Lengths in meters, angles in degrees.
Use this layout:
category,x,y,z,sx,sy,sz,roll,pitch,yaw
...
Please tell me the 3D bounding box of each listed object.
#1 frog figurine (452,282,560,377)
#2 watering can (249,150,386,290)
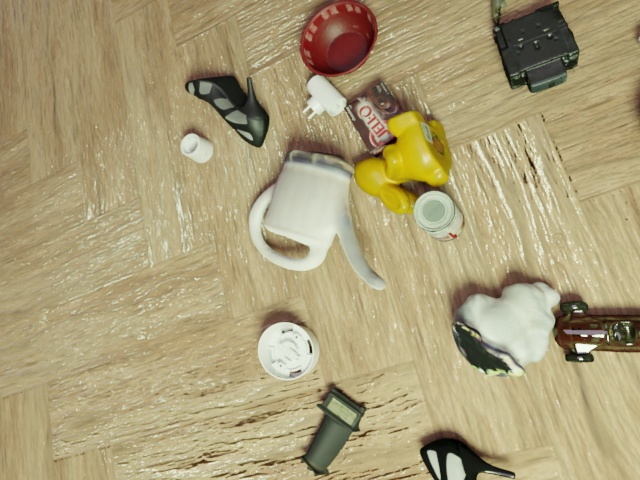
category,x,y,z,sx,sy,sz,roll,pitch,yaw
frog figurine,0.287,0.126,0.793,0.139,0.120,0.162,29,55,33
watering can,0.003,-0.046,0.920,0.349,0.225,0.103,16,-3,41
